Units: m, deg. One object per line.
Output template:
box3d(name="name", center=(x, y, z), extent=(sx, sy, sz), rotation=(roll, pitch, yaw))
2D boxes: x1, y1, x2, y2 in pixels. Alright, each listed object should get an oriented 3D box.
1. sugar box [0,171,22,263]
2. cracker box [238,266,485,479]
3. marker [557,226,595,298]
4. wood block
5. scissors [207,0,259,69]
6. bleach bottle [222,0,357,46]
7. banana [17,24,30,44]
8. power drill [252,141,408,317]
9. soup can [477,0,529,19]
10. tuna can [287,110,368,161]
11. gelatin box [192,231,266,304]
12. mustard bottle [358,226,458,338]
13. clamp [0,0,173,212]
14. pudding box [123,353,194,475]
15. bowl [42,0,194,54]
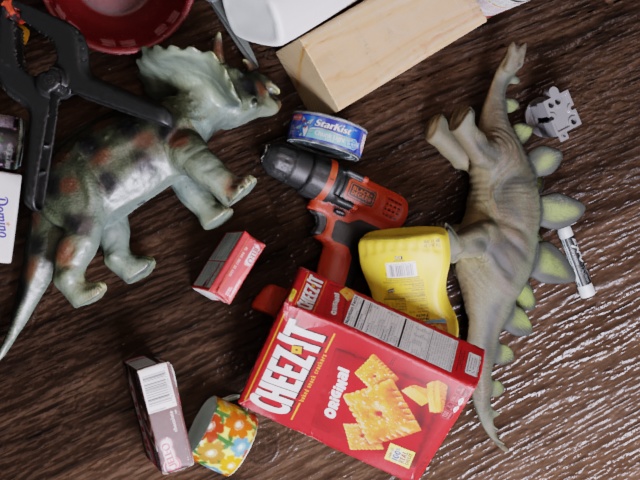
box3d(name="sugar box", center=(-0.392, -0.031, 1.057), extent=(0.176, 0.048, 0.093), rotation=(8, 88, -22))
box3d(name="cracker box", center=(0.040, 0.146, 1.116), extent=(0.213, 0.072, 0.164), rotation=(24, 127, 0))
box3d(name="marker", center=(0.309, 0.013, 1.310), extent=(0.020, 0.020, 0.121), rotation=(-24, 98, -17))
box3d(name="wood block", center=(0.068, -0.227, 1.188), extent=(0.206, 0.091, 0.090), rotation=(-33, 100, -16))
box3d(name="scissors", center=(-0.139, -0.272, 1.157), extent=(0.096, 0.016, 0.202), rotation=(-18, 96, -17))
box3d(name="bleach bottle", center=(0.019, -0.295, 1.174), extent=(0.250, 0.103, 0.068), rotation=(-34, 127, -28))
box3d(name="banana", center=(-0.385, -0.172, 1.062), extent=(0.197, 0.037, 0.069), rotation=(-10, 94, -19))
box3d(name="power drill", center=(-0.008, 0.001, 1.181), extent=(0.184, 0.057, 0.187), rotation=(24, 83, -18))
box3d(name="soup can", center=(0.204, -0.297, 1.228), extent=(0.068, 0.102, 0.068), rotation=(0, 90, -19))
box3d(name="tuna can", center=(0.007, -0.114, 1.171), extent=(0.086, 0.086, 0.034), rotation=(16, 87, -18))
box3d(name="gelatin box", center=(-0.097, 0.029, 1.134), extent=(0.030, 0.089, 0.073), rotation=(34, 80, -16))
box3d(name="mustard bottle", center=(0.100, 0.084, 1.157), extent=(0.096, 0.058, 0.191), rotation=(-4, 102, 16))
box3d(name="clamp", center=(-0.247, -0.152, 1.043), extent=(0.164, 0.036, 0.210), rotation=(-25, 77, 2))
box3d(name="pudding box", center=(-0.169, 0.179, 1.111), extent=(0.039, 0.090, 0.113), rotation=(-13, 94, -20))
box3d(name="bowl", center=(-0.210, -0.275, 1.101), extent=(0.162, 0.055, 0.162), rotation=(-4, 106, -15))
